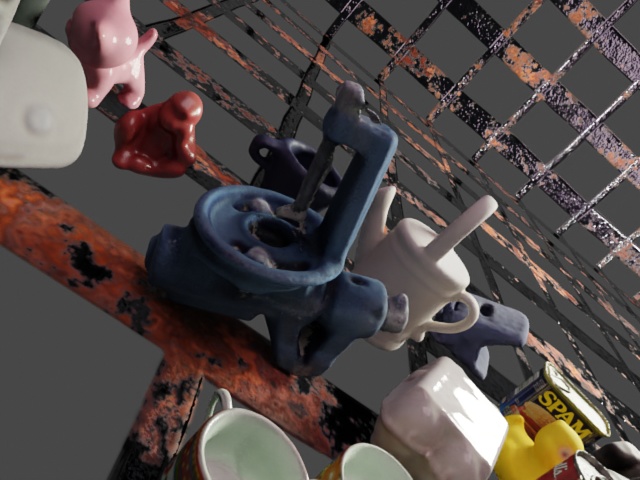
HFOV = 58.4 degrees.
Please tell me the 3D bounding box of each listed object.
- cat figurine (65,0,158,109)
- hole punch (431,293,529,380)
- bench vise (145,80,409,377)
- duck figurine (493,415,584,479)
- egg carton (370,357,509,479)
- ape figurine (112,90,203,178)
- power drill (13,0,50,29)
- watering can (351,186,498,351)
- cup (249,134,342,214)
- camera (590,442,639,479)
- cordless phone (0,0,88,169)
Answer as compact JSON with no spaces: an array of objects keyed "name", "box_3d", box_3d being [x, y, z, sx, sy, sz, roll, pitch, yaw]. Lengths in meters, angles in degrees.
[{"name":"cat figurine","box_3d":[-0.209,-0.196,0.577,0.067,0.117,0.128,44,23,3]},{"name":"hole punch","box_3d":[0.209,0.111,0.752,0.101,0.091,0.109,44,23,4]},{"name":"bench vise","box_3d":[0.001,-0.006,0.453,0.208,0.219,0.121,23,30,-39]},{"name":"duck figurine","box_3d":[0.230,0.222,0.598,0.078,0.086,0.104,28,27,-32]},{"name":"egg carton","box_3d":[0.109,0.169,0.516,0.107,0.069,0.151,48,23,13]},{"name":"ape figurine","box_3d":[-0.148,-0.105,0.551,0.078,0.092,0.076,39,23,-9]},{"name":"power drill","box_3d":[-0.225,-0.218,0.472,0.076,0.208,0.229,5,43,-56]},{"name":"watering can","box_3d":[0.107,0.017,0.618,0.173,0.194,0.101,39,23,-9]},{"name":"cup","box_3d":[-0.043,-0.057,0.631,0.118,0.095,0.091,29,26,-30]},{"name":"camera","box_3d":[0.345,0.289,0.648,0.137,0.100,0.143,32,25,-24]},{"name":"cordless phone","box_3d":[-0.208,-0.140,0.392,0.094,0.185,0.148,50,24,17]}]
